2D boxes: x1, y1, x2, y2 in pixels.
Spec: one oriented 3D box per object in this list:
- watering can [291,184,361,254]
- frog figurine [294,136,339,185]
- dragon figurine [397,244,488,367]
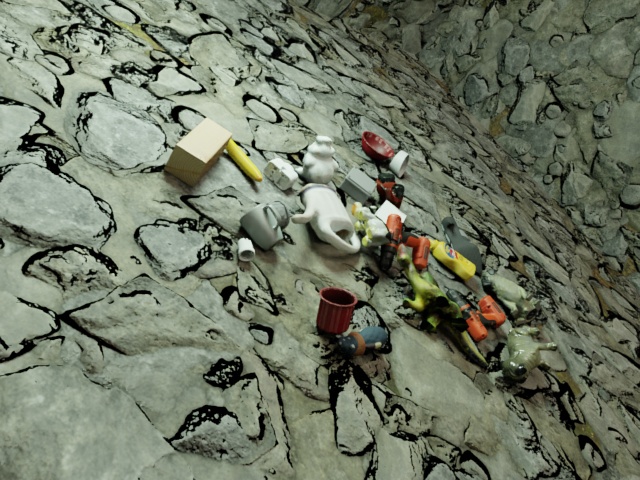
[{"bbox_3d":[0.004,-0.074,1.475,0.344,0.103,0.229,28,29,-50],"label":"watering can"},{"bbox_3d":[0.006,-0.256,1.684,0.137,0.156,0.125,12,42,-36],"label":"frog figurine"},{"bbox_3d":[0.356,0.179,1.540,0.407,0.121,0.247,48,24,-15],"label":"dragon figurine"}]
